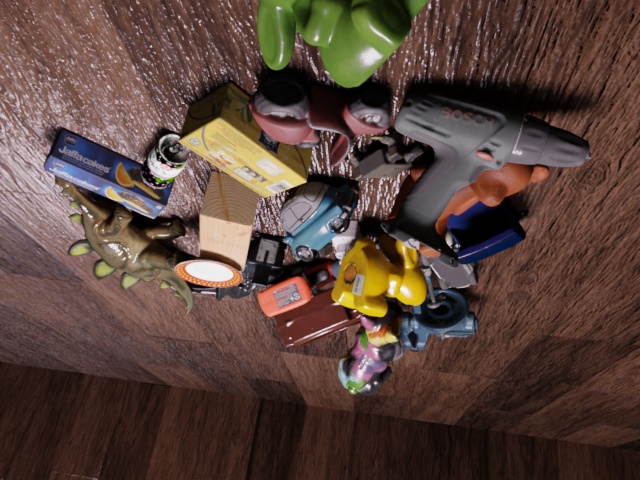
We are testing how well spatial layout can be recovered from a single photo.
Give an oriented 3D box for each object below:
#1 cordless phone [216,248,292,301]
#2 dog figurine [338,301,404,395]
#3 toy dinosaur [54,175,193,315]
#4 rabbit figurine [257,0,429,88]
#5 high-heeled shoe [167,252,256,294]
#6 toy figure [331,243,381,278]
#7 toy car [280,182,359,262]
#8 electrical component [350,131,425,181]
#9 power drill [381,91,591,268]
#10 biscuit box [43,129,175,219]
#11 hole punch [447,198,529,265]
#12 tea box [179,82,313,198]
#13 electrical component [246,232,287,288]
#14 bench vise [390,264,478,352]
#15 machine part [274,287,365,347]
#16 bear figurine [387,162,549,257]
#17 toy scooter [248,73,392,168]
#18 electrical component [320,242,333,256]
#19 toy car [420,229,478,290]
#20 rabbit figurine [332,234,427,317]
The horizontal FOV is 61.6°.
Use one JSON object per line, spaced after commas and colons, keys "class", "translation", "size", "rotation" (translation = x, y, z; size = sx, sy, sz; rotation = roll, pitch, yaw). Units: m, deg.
{"class": "cordless phone", "translation": [-0.143, 0.061, 1.185], "size": [0.184, 0.089, 0.146], "rotation": [-4, 134, -20]}
{"class": "dog figurine", "translation": [0.110, 0.226, 1.130], "size": [0.109, 0.191, 0.219], "rotation": [33, 163, 19]}
{"class": "toy dinosaur", "translation": [-0.369, 0.024, 1.091], "size": [0.199, 0.105, 0.470], "rotation": [-16, 135, 23]}
{"class": "rabbit figurine", "translation": [0.000, -0.241, 0.528], "size": [0.170, 0.121, 0.159], "rotation": [38, 153, -14]}
{"class": "high-heeled shoe", "translation": [-0.261, 0.074, 1.237], "size": [0.145, 0.086, 0.248], "rotation": [-18, 147, 38]}
{"class": "toy figure", "translation": [0.091, 0.044, 1.088], "size": [0.154, 0.057, 0.064], "rotation": [-21, 179, 43]}
{"class": "toy car", "translation": [-0.013, -0.043, 0.901], "size": [0.103, 0.109, 0.161], "rotation": [36, 138, -13]}
{"class": "electrical component", "translation": [0.091, -0.120, 0.779], "size": [0.078, 0.045, 0.102], "rotation": [-9, 168, -33]}
{"class": "power drill", "translation": [0.184, -0.071, 0.668], "size": [0.232, 0.207, 0.086], "rotation": [26, -162, 7]}
{"class": "biscuit box", "translation": [-0.358, -0.110, 0.920], "size": [0.202, 0.063, 0.059], "rotation": [25, 148, -28]}
{"class": "hole punch", "translation": [0.268, -0.006, 0.868], "size": [0.142, 0.092, 0.115], "rotation": [-30, 139, 24]}
{"class": "tea box", "translation": [-0.103, -0.138, 0.775], "size": [0.098, 0.068, 0.169], "rotation": [-15, 144, 39]}
{"class": "electrical component", "translation": [-0.110, 0.047, 1.086], "size": [0.075, 0.119, 0.047], "rotation": [9, 151, -4]}
{"class": "bench vise", "translation": [0.227, 0.143, 1.178], "size": [0.224, 0.129, 0.240], "rotation": [5, 134, 29]}
{"class": "machine part", "translation": [0.017, 0.167, 1.204], "size": [0.201, 0.087, 0.201], "rotation": [-23, 168, 13]}
{"class": "bear figurine", "translation": [0.208, -0.064, 0.758], "size": [0.196, 0.132, 0.120], "rotation": [-11, 144, 45]}
{"class": "toy scooter", "translation": [-0.002, -0.150, 0.716], "size": [0.184, 0.075, 0.135], "rotation": [6, 155, -3]}
{"class": "electrical component", "translation": [-0.002, -0.003, 1.021], "size": [0.021, 0.063, 0.094], "rotation": [-34, 163, -7]}
{"class": "toy car", "translation": [0.250, 0.042, 1.031], "size": [0.074, 0.056, 0.201], "rotation": [-13, 147, 25]}
{"class": "rabbit figurine", "translation": [0.124, 0.065, 0.988], "size": [0.173, 0.162, 0.122], "rotation": [16, 167, -26]}
